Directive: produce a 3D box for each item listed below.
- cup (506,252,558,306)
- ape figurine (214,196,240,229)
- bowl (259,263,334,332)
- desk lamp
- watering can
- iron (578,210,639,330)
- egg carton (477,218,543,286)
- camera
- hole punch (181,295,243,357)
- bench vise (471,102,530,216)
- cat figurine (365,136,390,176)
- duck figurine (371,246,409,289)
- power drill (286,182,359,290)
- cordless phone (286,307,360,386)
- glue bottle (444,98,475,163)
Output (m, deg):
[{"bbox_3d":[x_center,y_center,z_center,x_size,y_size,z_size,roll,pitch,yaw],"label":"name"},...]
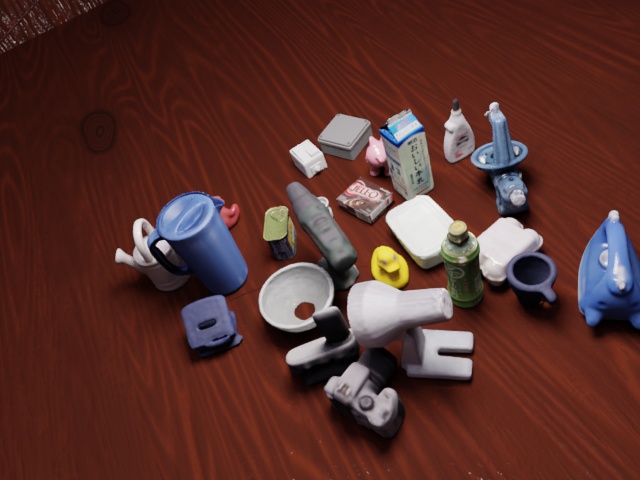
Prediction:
[{"bbox_3d":[0.411,0.092,1.093,0.091,0.095,0.117,-26,48,-3],"label":"cup"},{"bbox_3d":[-0.252,-0.076,1.461,0.077,0.092,0.076,5,54,23],"label":"ape figurine"},{"bbox_3d":[-0.042,0.135,1.227,0.167,0.075,0.167,-9,50,12],"label":"bowl"},{"bbox_3d":[0.169,0.158,1.043,0.202,0.214,0.118,-1,52,18],"label":"desk lamp"},{"bbox_3d":[-0.396,0.033,1.353,0.173,0.194,0.100,-29,49,-6],"label":"watering can"},{"bbox_3d":[0.545,0.032,1.065,0.118,0.142,0.258,0,52,20],"label":"iron"},{"bbox_3d":[0.376,0.022,1.180,0.150,0.069,0.107,-39,50,-14],"label":"egg carton"},{"bbox_3d":[0.096,0.266,1.055,0.142,0.101,0.137,23,62,32],"label":"camera"},{"bbox_3d":[-0.235,0.186,1.241,0.108,0.091,0.101,-21,48,2],"label":"hole punch"},{"bbox_3d":[0.406,-0.176,1.231,0.121,0.220,0.207,-28,48,-4],"label":"bench vise"},{"bbox_3d":[0.151,-0.221,1.424,0.067,0.118,0.128,4,54,22],"label":"cat figurine"},{"bbox_3d":[0.144,0.046,1.229,0.077,0.086,0.104,-27,48,-4],"label":"duck figurine"},{"bbox_3d":[0.011,0.004,1.226,0.076,0.209,0.229,-32,49,-8],"label":"power drill"},{"bbox_3d":[-0.006,0.189,1.096,0.147,0.185,0.094,-22,48,1],"label":"cordless phone"},{"bbox_3d":[0.327,-0.265,1.362,0.078,0.173,0.037,-33,49,-9],"label":"glue bottle"}]
